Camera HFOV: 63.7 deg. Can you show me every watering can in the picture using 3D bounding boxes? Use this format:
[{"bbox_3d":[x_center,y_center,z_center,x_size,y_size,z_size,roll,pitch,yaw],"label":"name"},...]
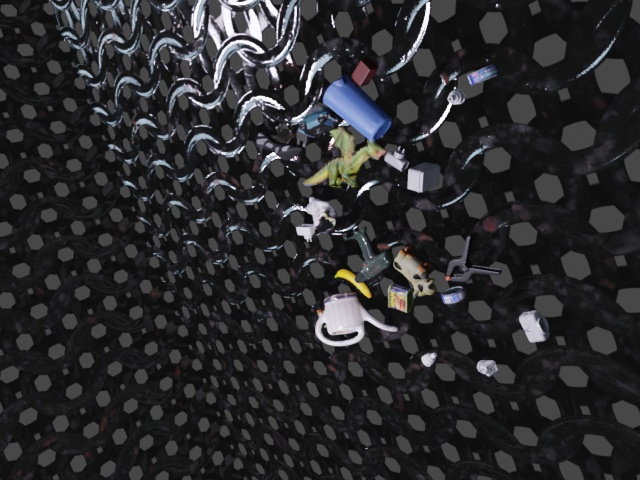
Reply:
[{"bbox_3d":[0.145,0.325,2.186,0.347,0.102,0.228,-12,68,8],"label":"watering can"}]

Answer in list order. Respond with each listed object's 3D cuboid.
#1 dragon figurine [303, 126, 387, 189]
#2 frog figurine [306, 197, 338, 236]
[{"bbox_3d":[0.078,-0.320,2.009,0.411,0.122,0.242,7,96,40],"label":"dragon figurine"},{"bbox_3d":[0.007,-0.109,2.173,0.163,0.123,0.134,-109,16,-51],"label":"frog figurine"}]
